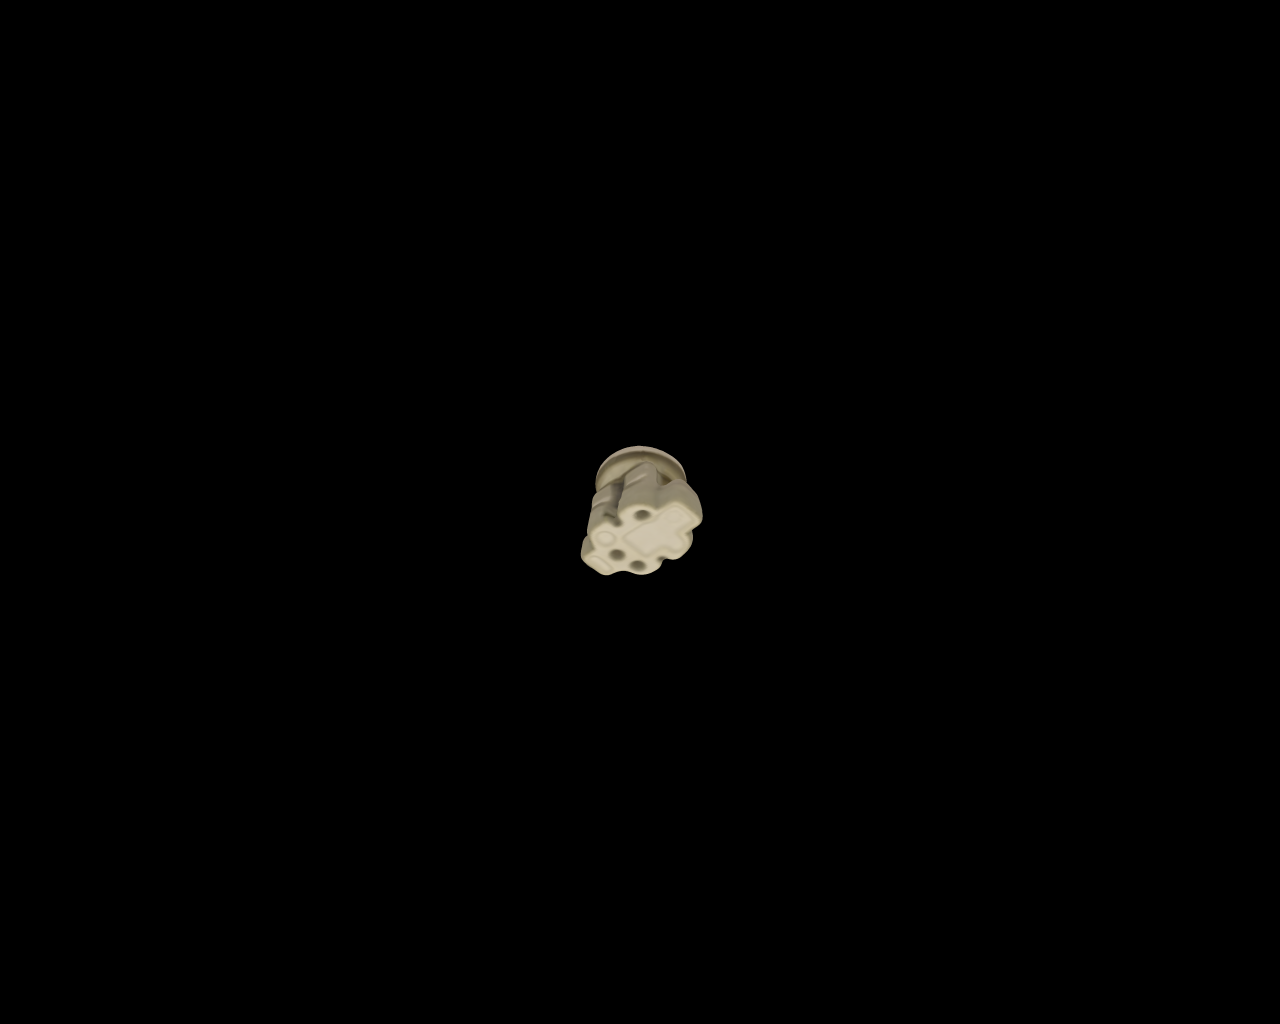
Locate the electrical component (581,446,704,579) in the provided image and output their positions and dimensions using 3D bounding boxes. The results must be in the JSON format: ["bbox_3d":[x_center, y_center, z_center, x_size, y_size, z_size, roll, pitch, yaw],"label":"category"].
[{"bbox_3d":[0.001,-0.003,0.650,0.078,0.057,0.058,-32,-54,27],"label":"electrical component"}]
